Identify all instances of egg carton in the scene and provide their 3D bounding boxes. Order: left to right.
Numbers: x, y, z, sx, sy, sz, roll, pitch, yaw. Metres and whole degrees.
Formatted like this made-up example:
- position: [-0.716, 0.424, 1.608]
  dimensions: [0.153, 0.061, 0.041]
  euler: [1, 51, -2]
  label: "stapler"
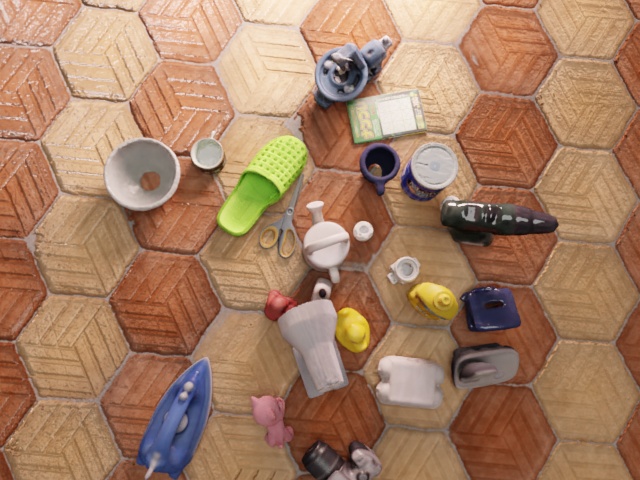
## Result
- position: [0.199, 0.314, 1.264]
  dimensions: [0.150, 0.069, 0.107]
  euler: [6, 83, -2]
  label: "egg carton"

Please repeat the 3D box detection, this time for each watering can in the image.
- position: [0.009, 0.005, 1.231]
  dimensions: [0.101, 0.194, 0.173]
  euler: [-38, 86, -6]
  label: "watering can"

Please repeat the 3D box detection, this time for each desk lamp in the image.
- position: [-0.004, 0.230, 1.193]
  dimensions: [0.118, 0.213, 0.203]
  euler: [-19, 84, -4]
  label: "desk lamp"

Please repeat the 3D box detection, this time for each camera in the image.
- position: [0.040, 0.486, 1.220]
  dimensions: [0.137, 0.101, 0.143]
  euler: [44, 83, 3]
  label: "camera"

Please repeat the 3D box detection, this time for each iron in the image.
- position: [-0.299, 0.372, 1.199]
  dimensions: [0.118, 0.141, 0.258]
  euler: [21, 83, 1]
  label: "iron"

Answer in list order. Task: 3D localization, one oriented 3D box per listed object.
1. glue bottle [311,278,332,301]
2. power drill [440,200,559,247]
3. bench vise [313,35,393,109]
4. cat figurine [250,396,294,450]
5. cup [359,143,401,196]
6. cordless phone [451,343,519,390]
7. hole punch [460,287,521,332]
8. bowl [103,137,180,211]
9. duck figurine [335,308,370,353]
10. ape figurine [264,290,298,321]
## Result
- position: [0.003, 0.117, 1.227]
  dimensions: [0.037, 0.173, 0.078]
  euler: [16, 83, 0]
  label: "glue bottle"
- position: [0.367, -0.037, 1.244]
  dimensions: [0.229, 0.208, 0.076]
  euler: [7, 83, -1]
  label: "power drill"
- position: [0.068, -0.403, 1.270]
  dimensions: [0.121, 0.219, 0.207]
  euler: [34, 83, 2]
  label: "bench vise"
- position: [-0.102, 0.384, 1.218]
  dimensions: [0.067, 0.117, 0.128]
  euler: [-20, 84, -4]
  label: "cat figurine"
- position: [0.132, -0.152, 1.305]
  dimensions: [0.091, 0.095, 0.118]
  euler: [-2, 83, -2]
  label: "cup"
- position: [0.364, 0.274, 1.218]
  dimensions: [0.147, 0.185, 0.094]
  euler: [-12, 83, -4]
  label: "cordless phone"
- position: [0.381, 0.155, 1.280]
  dimensions: [0.108, 0.091, 0.101]
  euler: [-6, 83, -3]
  label: "hole punch"
- position: [-0.393, -0.142, 1.292]
  dimensions: [0.167, 0.074, 0.167]
  euler: [0, 83, -2]
  label: "bowl"
- position: [0.073, 0.200, 1.264]
  dimensions: [0.077, 0.086, 0.104]
  euler: [-25, 85, -5]
  label: "duck figurine"
- position: [-0.089, 0.145, 1.261]
  dimensions: [0.076, 0.092, 0.078]
  euler: [-27, 85, -5]
  label: "ape figurine"
